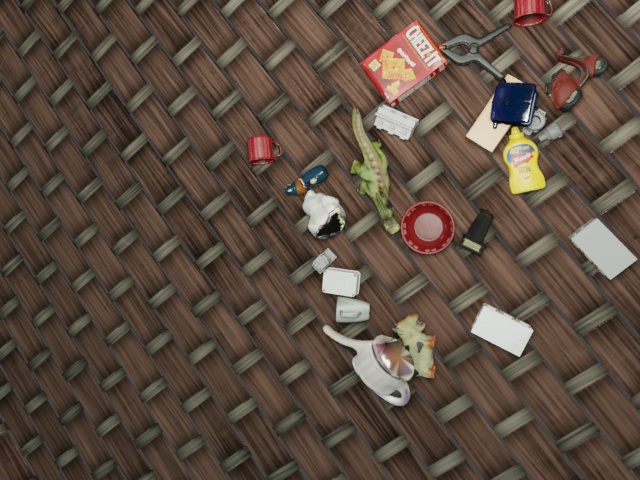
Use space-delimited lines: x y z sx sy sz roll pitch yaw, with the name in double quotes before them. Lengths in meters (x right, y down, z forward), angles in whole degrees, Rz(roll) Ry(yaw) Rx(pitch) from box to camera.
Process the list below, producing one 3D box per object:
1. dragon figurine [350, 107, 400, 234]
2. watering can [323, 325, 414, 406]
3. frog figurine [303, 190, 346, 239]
"dragon figurine" 0.174 -0.169 1.504 0.122 0.401 0.248 -24 47 2
"watering can" 0.157 0.364 1.596 0.350 0.105 0.219 46 140 12
"frog figurine" 0.005 -0.084 1.668 0.162 0.122 0.135 46 117 46
